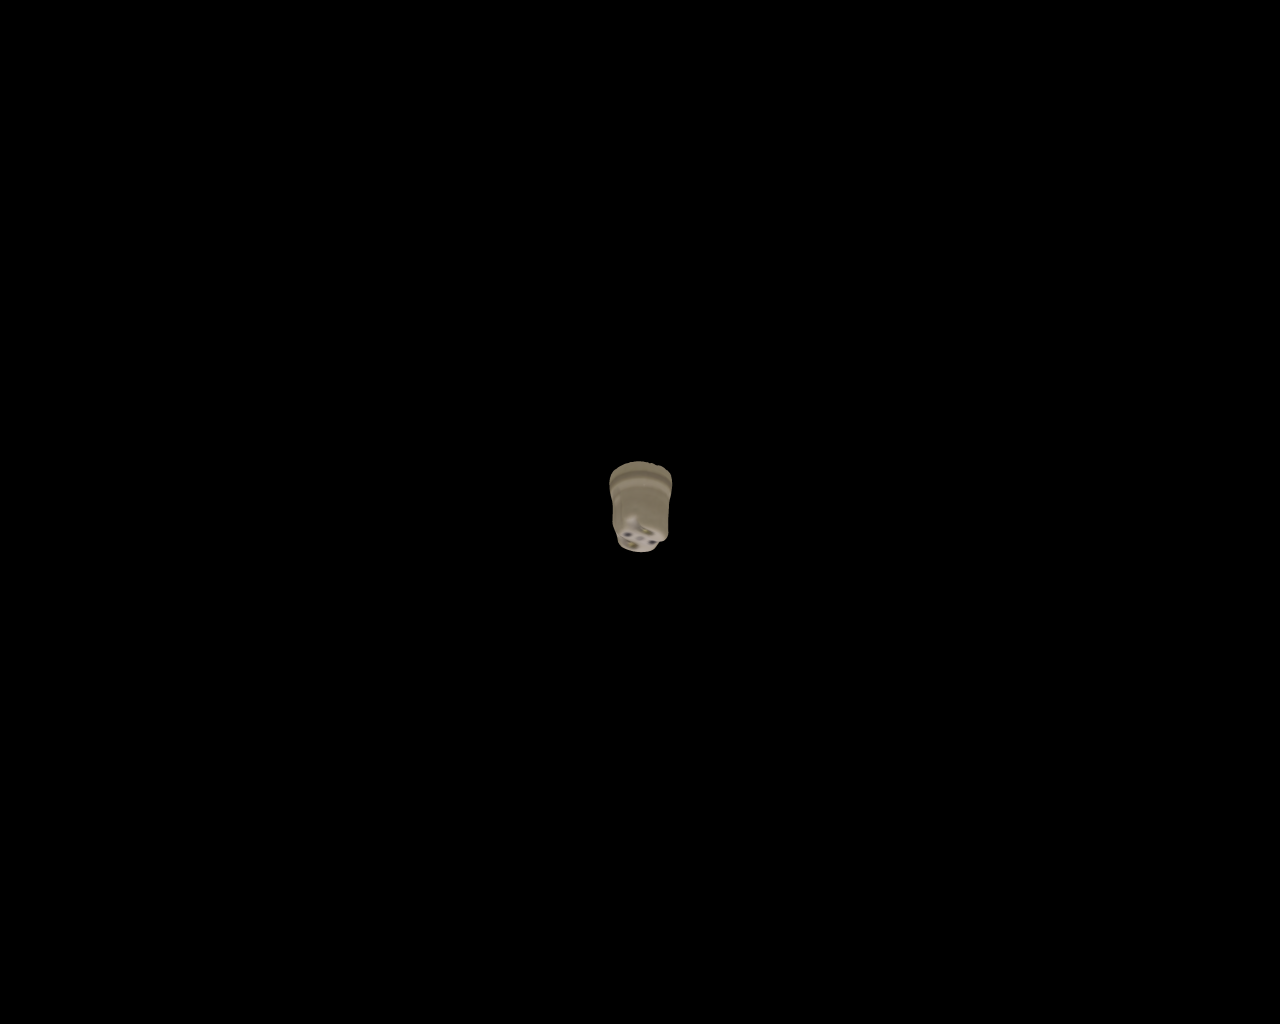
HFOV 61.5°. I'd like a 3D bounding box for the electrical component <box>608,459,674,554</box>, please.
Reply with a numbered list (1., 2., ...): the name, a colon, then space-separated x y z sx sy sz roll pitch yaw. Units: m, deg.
1. electrical component: 0.001 -0.003 0.650 0.040 0.046 0.040 0 -31 0
